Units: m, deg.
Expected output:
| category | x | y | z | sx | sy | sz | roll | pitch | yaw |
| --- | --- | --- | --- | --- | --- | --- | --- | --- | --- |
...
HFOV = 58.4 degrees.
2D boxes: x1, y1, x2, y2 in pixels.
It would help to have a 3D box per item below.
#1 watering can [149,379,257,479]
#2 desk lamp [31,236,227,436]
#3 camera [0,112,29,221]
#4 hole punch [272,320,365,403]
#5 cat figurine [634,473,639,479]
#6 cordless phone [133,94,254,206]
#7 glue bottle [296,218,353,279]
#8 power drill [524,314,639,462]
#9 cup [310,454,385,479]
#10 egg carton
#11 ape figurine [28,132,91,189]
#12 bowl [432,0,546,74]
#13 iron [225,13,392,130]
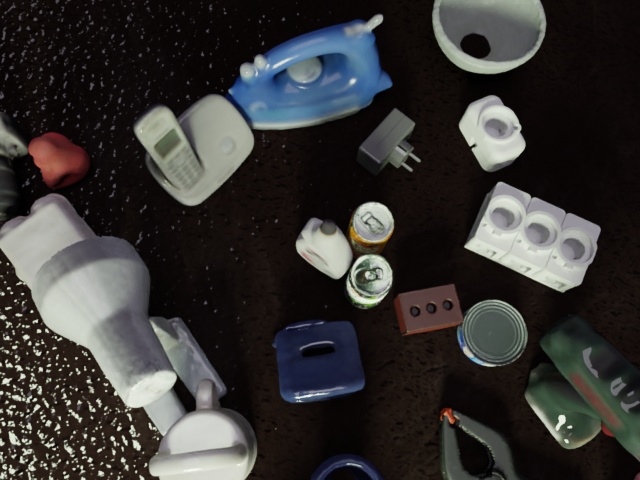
| category | x | y | z | sx | sy | sz | roll | pitch | yaw |
| --- | --- | --- | --- | --- | --- | --- | --- | --- | --- |
| watering can | -0.124 | 0.246 | 0.630 | 0.101 | 0.194 | 0.173 | -24 | 77 | -8 |
| desk lamp | -0.208 | 0.114 | 0.652 | 0.118 | 0.213 | 0.203 | -36 | 79 | -10 |
| camera | -0.465 | -0.093 | 0.757 | 0.143 | 0.101 | 0.137 | -19 | 76 | -7 |
| hole punch | -0.004 | 0.149 | 0.714 | 0.108 | 0.091 | 0.101 | -8 | 75 | -4 |
| cat figurine | 0.384 | 0.332 | 0.665 | 0.128 | 0.118 | 0.067 | -30 | 78 | -9 |
| cordless phone | -0.163 | -0.136 | 0.736 | 0.094 | 0.185 | 0.148 | 38 | 77 | 8 |
| glue bottle | 0.007 | 0.003 | 0.711 | 0.078 | 0.173 | 0.037 | 32 | 76 | 7 |
| power drill | 0.325 | 0.194 | 0.653 | 0.076 | 0.208 | 0.229 | -35 | 79 | -10 |
| cup | 0.027 | 0.309 | 0.670 | 0.091 | 0.095 | 0.118 | 12 | 75 | 1 |
| egg carton | -0.343 | 0.018 | 0.748 | 0.107 | 0.069 | 0.150 | -41 | 80 | -11 |
| ape figurine | -0.358 | -0.112 | 0.771 | 0.076 | 0.092 | 0.078 | 9 | 75 | 1 |
| bowl | 0.243 | -0.313 | 0.856 | 0.167 | 0.075 | 0.167 | 1 | 75 | -2 |
| iron | -0.028 | -0.235 | 0.791 | 0.258 | 0.141 | 0.118 | -20 | 76 | -7 |
